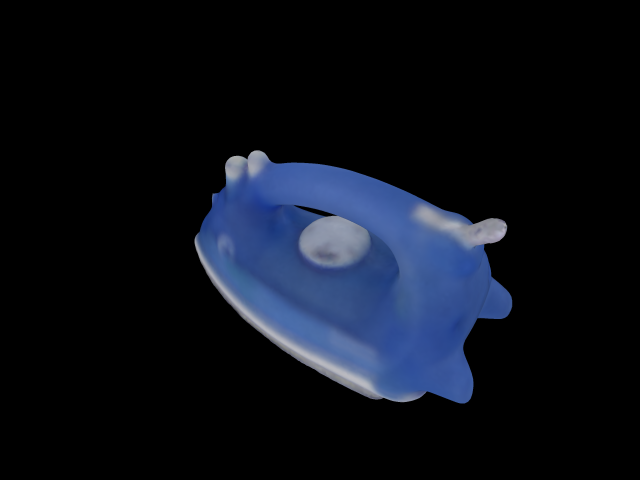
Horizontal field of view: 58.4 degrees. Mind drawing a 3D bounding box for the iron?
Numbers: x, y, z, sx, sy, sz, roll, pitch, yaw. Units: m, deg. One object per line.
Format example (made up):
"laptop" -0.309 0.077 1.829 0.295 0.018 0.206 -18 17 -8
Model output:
"iron" 0.004 0.001 0.400 0.257 0.141 0.119 22 49 21
